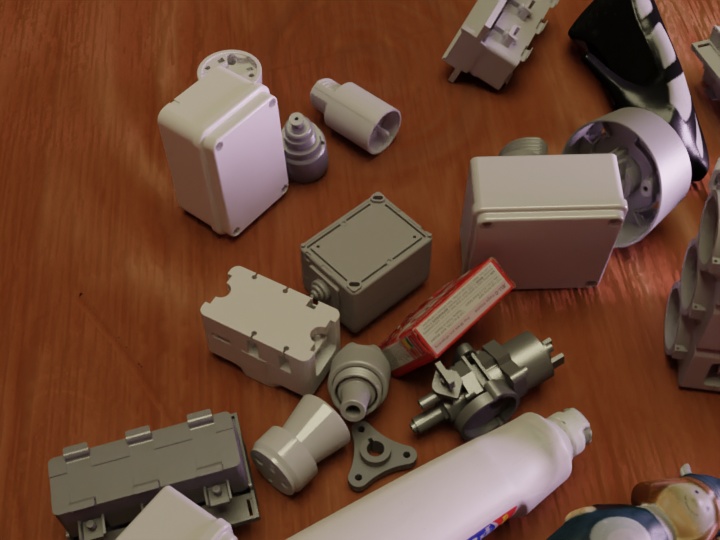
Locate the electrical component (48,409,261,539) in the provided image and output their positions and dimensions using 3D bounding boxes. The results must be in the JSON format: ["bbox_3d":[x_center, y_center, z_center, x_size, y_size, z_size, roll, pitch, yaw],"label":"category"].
[{"bbox_3d":[-0.134,0.136,0.695,0.121,0.063,0.078,-15,54,-5],"label":"electrical component"}]

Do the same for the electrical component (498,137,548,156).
[{"bbox_3d":[0.131,-0.075,0.876,0.043,0.043,0.081,7,52,6],"label":"electrical component"}]

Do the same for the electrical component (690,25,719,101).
[{"bbox_3d":[0.346,-0.152,0.921,0.079,0.063,0.121,-15,54,-11],"label":"electrical component"}]

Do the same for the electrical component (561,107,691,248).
[{"bbox_3d":[0.207,-0.075,0.844,0.064,0.099,0.099,-32,58,-29],"label":"electrical component"}]

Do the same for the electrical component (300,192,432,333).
[{"bbox_3d":[0.000,0.000,0.807,0.096,0.061,0.062,-36,60,-24],"label":"electrical component"}]

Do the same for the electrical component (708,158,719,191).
[{"bbox_3d":[0.312,-0.052,0.848,0.078,0.058,0.057,22,53,16],"label":"electrical component"}]

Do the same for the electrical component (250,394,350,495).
[{"bbox_3d":[-0.041,0.118,0.727,0.045,0.045,0.055,35,61,24],"label":"electrical component"}]

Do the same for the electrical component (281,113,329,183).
[{"bbox_3d":[-0.048,-0.103,0.882,0.040,0.078,0.040,-1,66,3],"label":"electrical component"}]

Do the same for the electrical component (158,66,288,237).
[{"bbox_3d":[-0.104,-0.091,0.847,0.057,0.113,0.078,31,58,25],"label":"electrical component"}]

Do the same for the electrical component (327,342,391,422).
[{"bbox_3d":[-0.002,0.081,0.746,0.043,0.043,0.062,5,27,4],"label":"electrical component"}]

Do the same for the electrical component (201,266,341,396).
[{"bbox_3d":[-0.063,0.046,0.775,0.089,0.055,0.050,23,56,17],"label":"electrical component"}]

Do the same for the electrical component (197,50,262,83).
[{"bbox_3d":[-0.112,-0.156,0.938,0.055,0.047,0.055,0,52,0],"label":"electrical component"}]

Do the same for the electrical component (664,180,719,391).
[{"bbox_3d":[0.259,0.008,0.742,0.062,0.150,0.089,7,53,5],"label":"electrical component"}]

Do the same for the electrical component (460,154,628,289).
[{"bbox_3d":[0.132,-0.034,0.800,0.109,0.108,0.056,-1,61,-1],"label":"electrical component"}]

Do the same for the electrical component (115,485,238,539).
[{"bbox_3d":[-0.119,0.200,0.624,0.056,0.108,0.108,28,57,24],"label":"electrical component"}]

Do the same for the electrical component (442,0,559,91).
[{"bbox_3d":[0.132,-0.225,0.978,0.063,0.078,0.121,32,56,-3],"label":"electrical component"}]

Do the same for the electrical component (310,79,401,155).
[{"bbox_3d":[-0.009,-0.137,0.925,0.081,0.043,0.043,35,60,24],"label":"electrical component"}]
